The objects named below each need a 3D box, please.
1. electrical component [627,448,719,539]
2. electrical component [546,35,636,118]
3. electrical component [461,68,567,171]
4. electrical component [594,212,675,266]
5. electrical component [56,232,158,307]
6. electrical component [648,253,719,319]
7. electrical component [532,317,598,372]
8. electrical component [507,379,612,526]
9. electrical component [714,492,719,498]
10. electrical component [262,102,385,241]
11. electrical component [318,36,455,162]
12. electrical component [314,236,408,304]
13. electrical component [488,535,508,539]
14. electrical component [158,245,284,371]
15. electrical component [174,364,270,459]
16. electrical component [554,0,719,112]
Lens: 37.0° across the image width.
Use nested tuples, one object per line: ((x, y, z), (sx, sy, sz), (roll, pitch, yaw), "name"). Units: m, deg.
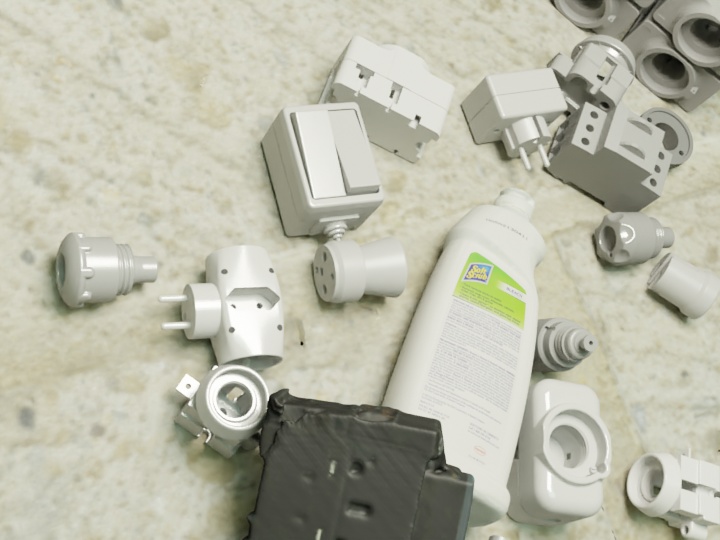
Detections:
((0.233, 0.163, 0.799), (0.055, 0.048, 0.066), (20, 63, -23), "electrical component")
((0.198, -0.161, 0.909), (0.078, 0.058, 0.057), (37, 63, -6), "electrical component")
((0.131, -0.116, 0.868), (0.066, 0.047, 0.076), (-12, 74, -26), "electrical component")
((0.226, -0.026, 0.874), (0.062, 0.043, 0.043), (-2, 70, -25), "electrical component")
((-0.164, 0.000, 0.699), (0.062, 0.048, 0.048), (0, 69, -30), "electrical component")
((0.264, 0.012, 0.877), (0.046, 0.040, 0.040), (31, 61, -2), "electrical component")
((0.148, 0.055, 0.792), (0.040, 0.078, 0.040), (2, 84, -21), "electrical component")
((0.139, 0.129, 0.764), (0.054, 0.059, 0.095), (11, 65, -18), "electrical component")
((0.318, 0.183, 0.820), (0.089, 0.056, 0.050), (47, 60, 1), "electrical component")
((-0.024, -0.068, 0.775), (0.062, 0.061, 0.096), (-8, 73, -26), "electrical component")
((0.021, -0.134, 0.827), (0.089, 0.050, 0.055), (26, 62, -12), "electrical component")
((0.000, 0.000, 0.767), (0.055, 0.045, 0.045), (-5, 71, -25), "electrical component")
((0.109, 0.225, 0.718), (0.089, 0.050, 0.055), (30, 61, -9), "electrical component")
((-0.095, 0.027, 0.716), (0.079, 0.043, 0.077), (-2, 70, -24), "electrical component")
((-0.085, 0.088, 0.688), (0.066, 0.055, 0.048), (36, 60, -6), "electrical component")
((0.257, -0.234, 0.936), (0.186, 0.105, 0.060), (40, 60, -3), "electrical component")
